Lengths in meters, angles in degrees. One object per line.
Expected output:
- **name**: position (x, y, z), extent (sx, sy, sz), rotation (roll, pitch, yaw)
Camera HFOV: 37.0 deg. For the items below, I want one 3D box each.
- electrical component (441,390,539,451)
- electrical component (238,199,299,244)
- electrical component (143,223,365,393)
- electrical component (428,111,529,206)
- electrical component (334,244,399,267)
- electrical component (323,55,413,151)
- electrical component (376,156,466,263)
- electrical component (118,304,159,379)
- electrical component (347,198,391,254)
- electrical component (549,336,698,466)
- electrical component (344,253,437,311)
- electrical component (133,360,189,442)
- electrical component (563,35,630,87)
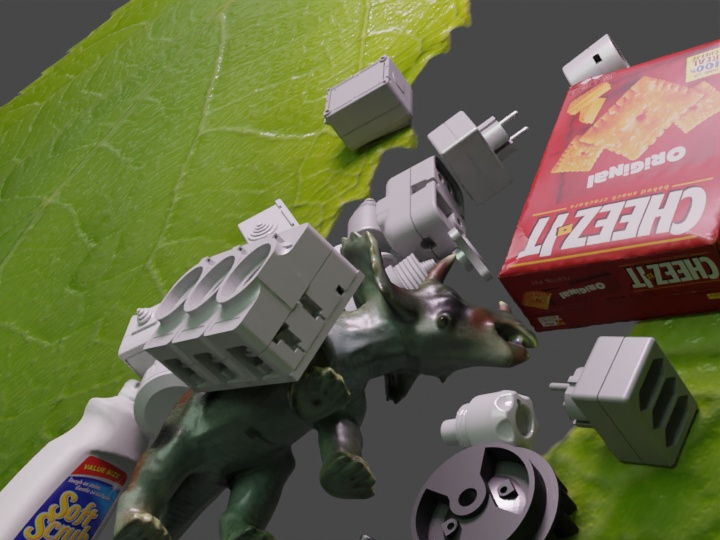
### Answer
- **electrical component**: position (0.083, 0.104, 0.712), extent (0.062, 0.043, 0.043), rotation (-16, 37, 38)
- **electrical component**: position (-0.066, -0.004, 0.974), extent (0.048, 0.099, 0.099), rotation (-29, 29, -6)
- **electrical component**: position (-0.079, 0.027, 0.737), extent (0.150, 0.062, 0.089), rotation (-15, 37, 55)
- **electrical component**: position (0.112, -0.109, 0.945), extent (0.077, 0.065, 0.047), rotation (-36, 30, 7)
- **electrical component**: position (0.000, 0.000, 0.940), extent (0.044, 0.044, 0.065), rotation (-49, 36, -16)
- **electrical component**: position (0.006, -0.173, 1.157), extent (0.096, 0.061, 0.061), rotation (-27, 32, 22)
- **electrical component**: position (0.054, -0.048, 0.941), extent (0.059, 0.053, 0.095), rotation (-27, 32, 22)
- **electrical component**: position (-0.176, 0.074, 0.992), extent (0.062, 0.096, 0.061), rotation (-24, 33, 26)
- **electrical component**: position (0.009, -0.040, 0.994), extent (0.040, 0.040, 0.078), rotation (-28, 31, 20)
- **electrical component**: position (0.150, 0.078, 0.649), extent (0.077, 0.065, 0.047), rotation (-3, 46, 47)
- **electrical component**: position (0.030, 0.019, 0.887), extent (0.081, 0.043, 0.043), rotation (-37, 30, 5)
- **electrical component**: position (-0.154, 0.111, 0.936), extent (0.080, 0.080, 0.051), rotation (-32, 25, 14)
- **electrical component**: position (0.208, -0.167, 0.928), extent (0.047, 0.055, 0.055), rotation (-33, 30, 20)
